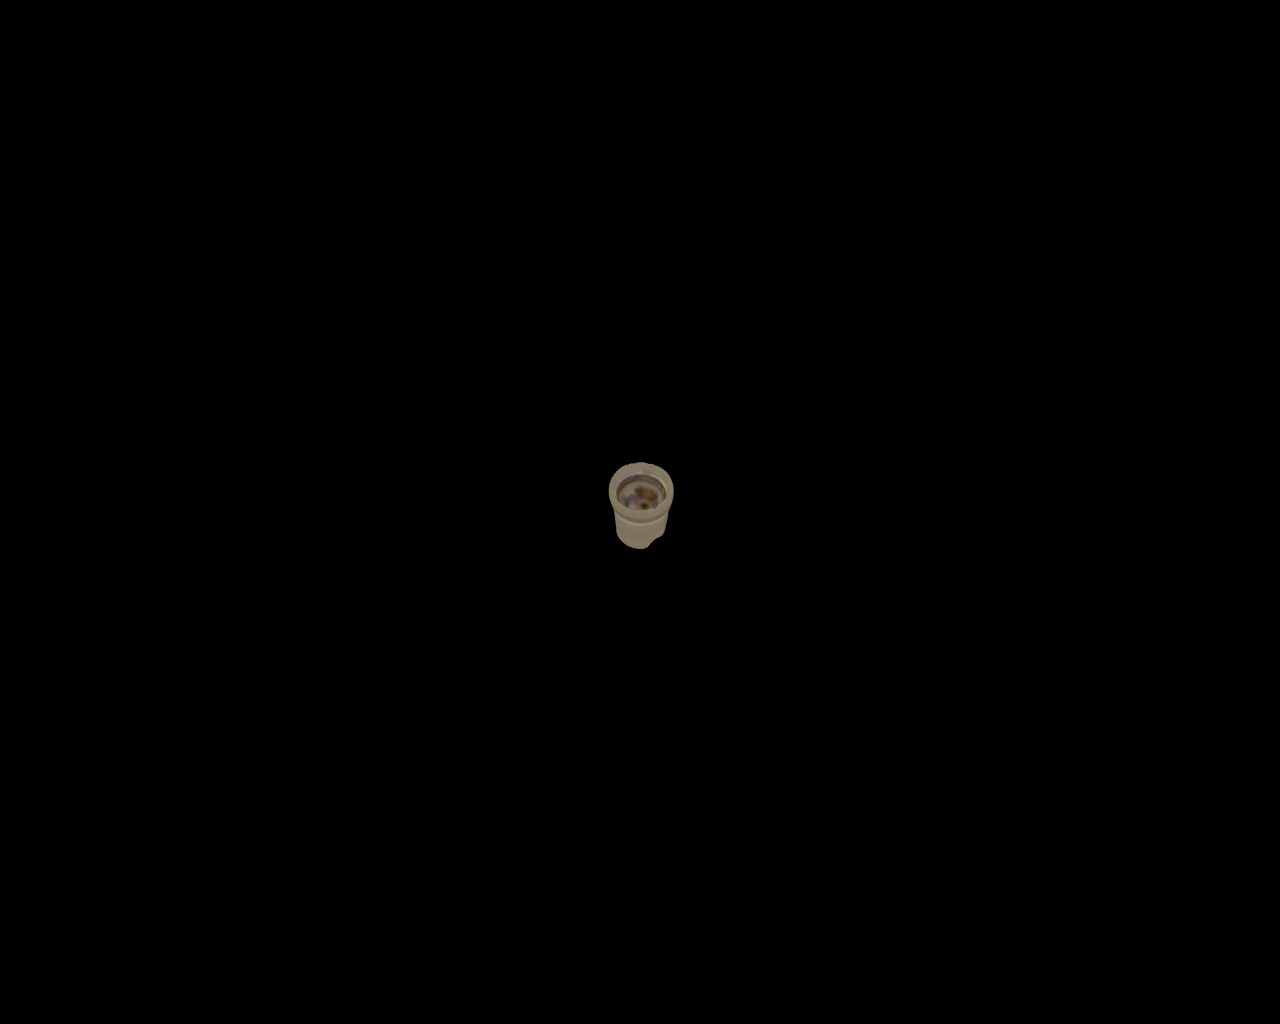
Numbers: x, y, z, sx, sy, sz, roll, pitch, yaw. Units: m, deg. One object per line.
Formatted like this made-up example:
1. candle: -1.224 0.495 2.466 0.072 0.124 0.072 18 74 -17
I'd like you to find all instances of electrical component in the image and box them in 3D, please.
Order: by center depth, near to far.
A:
1. electrical component: 0.001 -0.003 0.650 0.040 0.040 0.046 0 -36 0
